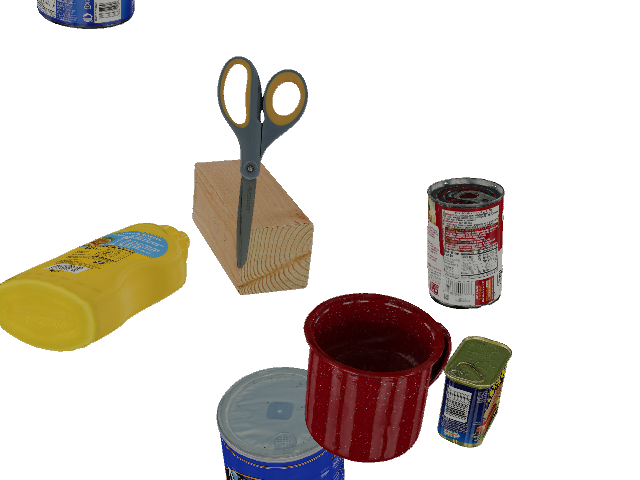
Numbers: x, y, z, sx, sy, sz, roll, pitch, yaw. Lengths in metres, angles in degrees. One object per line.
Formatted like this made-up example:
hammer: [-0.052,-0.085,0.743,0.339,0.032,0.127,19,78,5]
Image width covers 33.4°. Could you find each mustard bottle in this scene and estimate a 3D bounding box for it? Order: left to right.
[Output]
mustard bottle: [-0.164,0.027,0.861,0.096,0.058,0.191,4,19,26]

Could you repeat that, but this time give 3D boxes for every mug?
mug: [0.042,0.091,0.728,0.117,0.081,0.093,-18,38,-34]

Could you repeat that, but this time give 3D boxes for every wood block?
wood block: [-0.090,-0.022,1.344,0.090,0.090,0.206,-5,28,-22]

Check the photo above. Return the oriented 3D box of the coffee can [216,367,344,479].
coffee can: [-0.030,0.193,0.901,0.103,0.140,0.103,-2,36,1]

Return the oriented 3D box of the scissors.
scissors: [-0.050,-0.080,1.033,0.096,0.202,0.016,-10,3,-5]

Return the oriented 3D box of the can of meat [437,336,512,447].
can of meat: [0.169,0.168,1.183,0.057,0.084,0.102,16,27,20]

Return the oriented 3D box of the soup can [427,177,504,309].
soup can: [0.130,0.003,0.960,0.068,0.102,0.068,-3,23,1]

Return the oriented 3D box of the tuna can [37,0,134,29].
tuna can: [-0.205,-0.216,0.934,0.086,0.034,0.086,5,33,-4]
